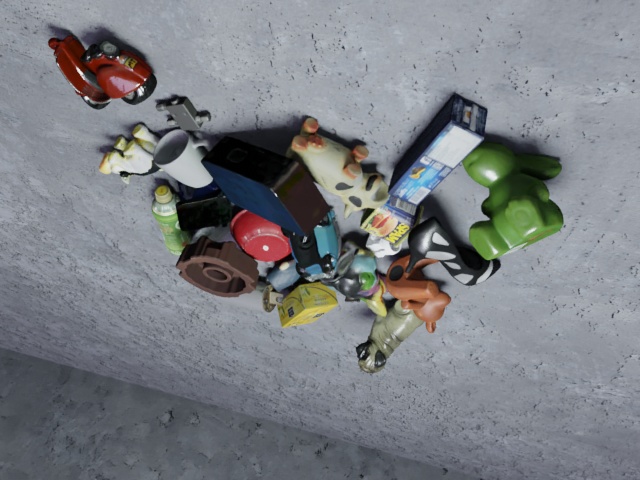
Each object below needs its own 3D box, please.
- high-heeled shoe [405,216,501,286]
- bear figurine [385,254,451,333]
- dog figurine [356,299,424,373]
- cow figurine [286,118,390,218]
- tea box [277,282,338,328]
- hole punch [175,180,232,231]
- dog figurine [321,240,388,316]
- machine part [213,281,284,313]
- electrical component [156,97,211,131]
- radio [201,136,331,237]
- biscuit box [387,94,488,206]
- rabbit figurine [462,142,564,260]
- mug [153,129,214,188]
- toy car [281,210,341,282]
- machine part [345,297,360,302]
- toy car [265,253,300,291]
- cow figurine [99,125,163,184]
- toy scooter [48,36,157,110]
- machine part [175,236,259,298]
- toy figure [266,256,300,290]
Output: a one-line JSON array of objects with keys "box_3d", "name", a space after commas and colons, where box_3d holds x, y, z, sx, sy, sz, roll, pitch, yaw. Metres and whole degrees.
[{"box_3d": [0.263, 0.011, 0.994, 0.249, 0.086, 0.145, -2, 137, -26], "name": "high-heeled shoe"}, {"box_3d": [0.230, 0.113, 1.146, 0.132, 0.120, 0.195, -18, 136, 39], "name": "bear figurine"}, {"box_3d": [0.179, 0.225, 1.278, 0.121, 0.190, 0.172, 33, 144, -23], "name": "dog figurine"}, {"box_3d": [0.031, -0.111, 0.922, 0.195, 0.085, 0.127, 27, 150, -8], "name": "cow figurine"}, {"box_3d": [-0.035, 0.166, 1.376, 0.098, 0.068, 0.169, -6, 159, -26], "name": "tea box"}, {"box_3d": [-0.243, -0.086, 1.120, 0.116, 0.092, 0.142, -8, 149, -14], "name": "hole punch"}, {"box_3d": [0.101, 0.092, 1.171, 0.219, 0.108, 0.192, 33, 171, -28], "name": "dog figurine"}, {"box_3d": [-0.200, 0.141, 1.431, 0.243, 0.079, 0.079, 7, 148, 28], "name": "machine part"}, {"box_3d": [-0.239, -0.222, 0.942, 0.094, 0.021, 0.063, 2, 145, 26], "name": "electrical component"}, {"box_3d": [-0.101, -0.098, 0.942, 0.230, 0.073, 0.131, 24, 157, 41], "name": "radio"}, {"box_3d": [0.177, -0.131, 0.836, 0.059, 0.063, 0.202, 23, 149, -10], "name": "biscuit box"}, {"box_3d": [0.287, -0.080, 0.797, 0.159, 0.170, 0.121, -17, 162, -25], "name": "rabbit figurine"}, {"box_3d": [-0.239, -0.151, 1.015, 0.110, 0.081, 0.107, -20, 147, 15], "name": "mug"}, {"box_3d": [-0.002, -0.003, 1.085, 0.109, 0.161, 0.103, -19, 178, 38], "name": "toy car"}, {"box_3d": [0.053, 0.102, 1.297, 0.084, 0.039, 0.138, -18, 133, 32], "name": "machine part"}, {"box_3d": [-0.086, 0.074, 1.311, 0.089, 0.053, 0.202, 16, 148, -2], "name": "toy car"}, {"box_3d": [-0.368, -0.159, 1.072, 0.167, 0.068, 0.098, -14, 143, 43], "name": "cow figurine"}, {"box_3d": [-0.361, -0.278, 0.870, 0.184, 0.075, 0.135, 1, 144, 34], "name": "toy scooter"}, {"box_3d": [-0.220, 0.062, 1.165, 0.179, 0.056, 0.179, 10, 147, 6], "name": "machine part"}, {"box_3d": [-0.047, 0.052, 1.198, 0.058, 0.154, 0.064, 54, 176, 4], "name": "toy figure"}]
